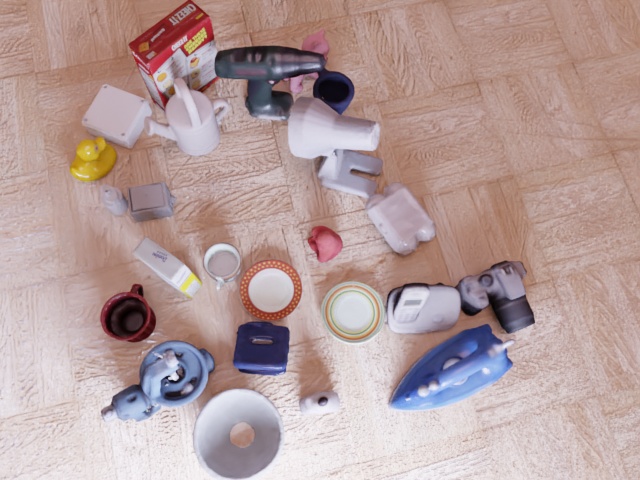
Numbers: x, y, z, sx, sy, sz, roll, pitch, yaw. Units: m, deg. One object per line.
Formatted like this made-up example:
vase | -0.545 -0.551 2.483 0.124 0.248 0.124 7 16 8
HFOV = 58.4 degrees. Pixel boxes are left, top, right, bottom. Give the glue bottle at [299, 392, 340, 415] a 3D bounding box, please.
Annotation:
glue bottle | 0.001 0.297 1.044 0.078 0.173 0.037 -9 73 -5

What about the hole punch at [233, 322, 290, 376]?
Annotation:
hole punch | -0.114 0.208 1.109 0.108 0.091 0.101 3 72 -2

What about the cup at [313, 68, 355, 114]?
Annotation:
cup | 0.022 -0.325 1.283 0.092 0.095 0.117 -27 76 -11

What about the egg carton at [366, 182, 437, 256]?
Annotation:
egg carton | 0.170 -0.046 1.215 0.107 0.069 0.150 -34 77 -12

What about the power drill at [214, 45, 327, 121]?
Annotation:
power drill | -0.104 -0.341 1.222 0.229 0.208 0.075 5 72 -1

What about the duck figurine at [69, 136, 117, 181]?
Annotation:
duck figurine | -0.490 -0.178 1.215 0.105 0.086 0.077 -42 79 -14

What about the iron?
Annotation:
iron | 0.251 0.254 1.087 0.258 0.141 0.118 -28 76 -11

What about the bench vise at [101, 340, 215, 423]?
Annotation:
bench vise | -0.288 0.264 1.015 0.121 0.220 0.208 39 75 9

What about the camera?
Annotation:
camera | 0.366 0.121 1.156 0.143 0.101 0.137 -20 74 -9

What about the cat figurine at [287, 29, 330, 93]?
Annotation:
cat figurine | -0.027 -0.413 1.297 0.128 0.118 0.067 -38 78 -13

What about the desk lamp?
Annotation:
desk lamp | 0.038 -0.195 1.180 0.203 0.213 0.118 15 72 2

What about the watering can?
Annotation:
watering can | -0.276 -0.258 1.195 0.101 0.194 0.173 42 75 10

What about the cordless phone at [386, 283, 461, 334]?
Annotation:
cordless phone | 0.207 0.121 1.104 0.147 0.185 0.094 -5 73 -4

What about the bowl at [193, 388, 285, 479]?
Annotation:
bowl | -0.149 0.363 1.067 0.167 0.075 0.167 1 72 -3

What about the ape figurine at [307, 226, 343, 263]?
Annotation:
ape figurine | 0.011 0.004 1.180 0.076 0.092 0.078 7 72 0
